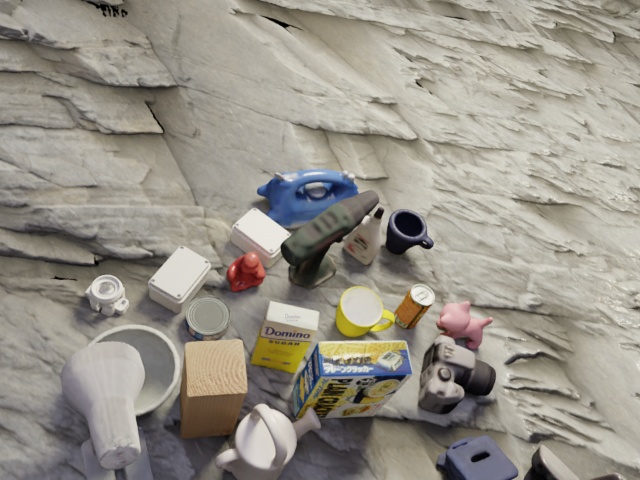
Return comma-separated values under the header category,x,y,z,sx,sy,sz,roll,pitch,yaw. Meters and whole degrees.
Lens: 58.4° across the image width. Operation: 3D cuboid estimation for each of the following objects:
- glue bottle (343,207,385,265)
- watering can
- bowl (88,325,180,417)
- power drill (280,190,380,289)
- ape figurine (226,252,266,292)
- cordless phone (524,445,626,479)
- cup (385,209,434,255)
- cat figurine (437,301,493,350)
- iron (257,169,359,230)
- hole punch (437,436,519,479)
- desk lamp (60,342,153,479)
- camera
category,x,y,z,sx,sy,sz,roll,pitch,yaw
glue bottle,0.106,-0.018,1.246,0.078,0.173,0.037,35,53,10
watering can,-0.084,0.323,0.932,0.100,0.194,0.173,41,54,14
bowl,-0.329,0.237,0.995,0.167,0.074,0.167,8,54,-11
power drill,0.011,0.004,1.179,0.230,0.208,0.075,-31,68,-32
ape figurine,-0.147,0.058,1.167,0.078,0.092,0.076,20,52,-2
cordless phone,0.471,0.427,1.030,0.147,0.185,0.094,43,55,15
cup,0.199,-0.002,1.312,0.117,0.095,0.092,36,53,10
cat figurine,0.300,0.171,1.204,0.128,0.117,0.067,9,53,-10
iron,-0.005,-0.115,1.302,0.259,0.141,0.118,-8,58,-22
hole punch,0.287,0.411,1.045,0.109,0.091,0.101,-12,59,-24
desk lamp,-0.315,0.287,0.876,0.118,0.213,0.203,-12,60,-23
camera,0.278,0.271,1.137,0.137,0.101,0.143,20,52,-2
